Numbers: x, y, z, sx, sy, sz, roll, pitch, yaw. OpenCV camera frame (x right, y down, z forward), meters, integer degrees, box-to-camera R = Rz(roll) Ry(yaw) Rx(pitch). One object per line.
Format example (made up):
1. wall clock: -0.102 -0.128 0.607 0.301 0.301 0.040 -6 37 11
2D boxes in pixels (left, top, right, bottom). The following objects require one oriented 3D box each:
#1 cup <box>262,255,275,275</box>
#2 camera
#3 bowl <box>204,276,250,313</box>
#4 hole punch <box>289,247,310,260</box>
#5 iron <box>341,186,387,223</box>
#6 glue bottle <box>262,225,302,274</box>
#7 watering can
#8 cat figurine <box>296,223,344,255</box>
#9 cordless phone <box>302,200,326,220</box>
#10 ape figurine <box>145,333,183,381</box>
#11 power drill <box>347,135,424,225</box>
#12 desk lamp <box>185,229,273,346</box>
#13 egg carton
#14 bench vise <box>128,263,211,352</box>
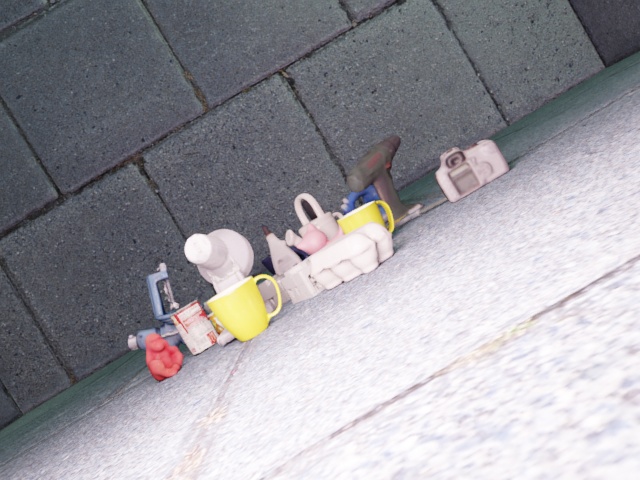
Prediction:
1. cup: -0.110 0.076 1.727 0.091 0.095 0.118 -30 3 26
2. camera: 0.313 -0.158 1.237 0.143 0.101 0.137 -30 2 8
3. bowl: -0.249 0.175 1.646 0.167 0.075 0.167 -31 2 2
4. hole punch: -0.065 0.056 1.623 0.108 0.091 0.101 -29 3 42
5. iron: 0.128 -0.093 1.732 0.118 0.141 0.259 -29 3 39
6. glue bottle: -0.105 0.036 1.532 0.078 0.173 0.037 -31 3 2
7. watering can: -0.010 -0.031 1.487 0.100 0.194 0.173 -29 3 37
8. cat figurine: 0.013 0.005 1.388 0.127 0.118 0.067 -30 3 7
9. cordless phone: -0.017 -0.034 1.782 0.147 0.185 0.094 -29 3 35
10. ape figurine: -0.316 0.228 1.135 0.076 0.092 0.078 -28 3 44
11. power drill: 0.181 -0.154 1.516 0.230 0.208 0.075 -33 3 -37
12. desk lamp: -0.186 0.078 1.157 0.118 0.213 0.203 -31 2 5
13. egg carton: 0.054 0.026 0.989 0.150 0.069 0.107 -29 3 44
14. bench vise: -0.381 0.180 1.392 0.208 0.220 0.121 -32 3 -26
